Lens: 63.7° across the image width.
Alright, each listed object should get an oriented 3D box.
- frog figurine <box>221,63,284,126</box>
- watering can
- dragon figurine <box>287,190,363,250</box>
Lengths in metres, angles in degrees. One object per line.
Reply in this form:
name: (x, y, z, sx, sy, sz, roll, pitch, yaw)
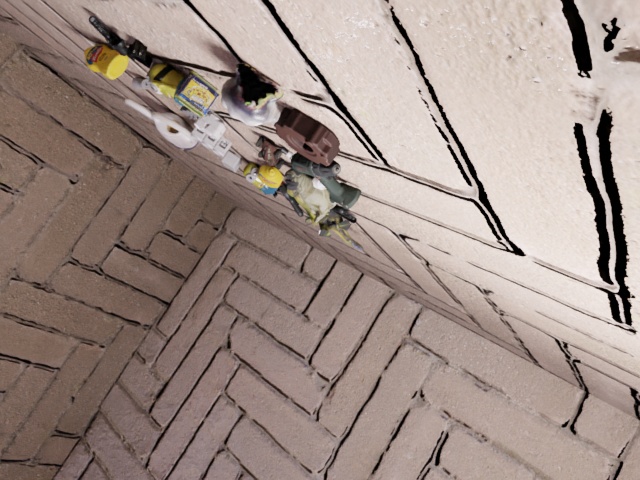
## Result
frog figurine: (-0.157, -0.304, 1.165, 0.137, 0.124, 0.157, 14, 164, -10)
watering can: (-0.643, -0.484, 2.168, 0.349, 0.104, 0.222, 29, 173, 15)
dragon figurine: (0.006, -0.106, 2.096, 0.404, 0.122, 0.247, 40, -173, -40)
